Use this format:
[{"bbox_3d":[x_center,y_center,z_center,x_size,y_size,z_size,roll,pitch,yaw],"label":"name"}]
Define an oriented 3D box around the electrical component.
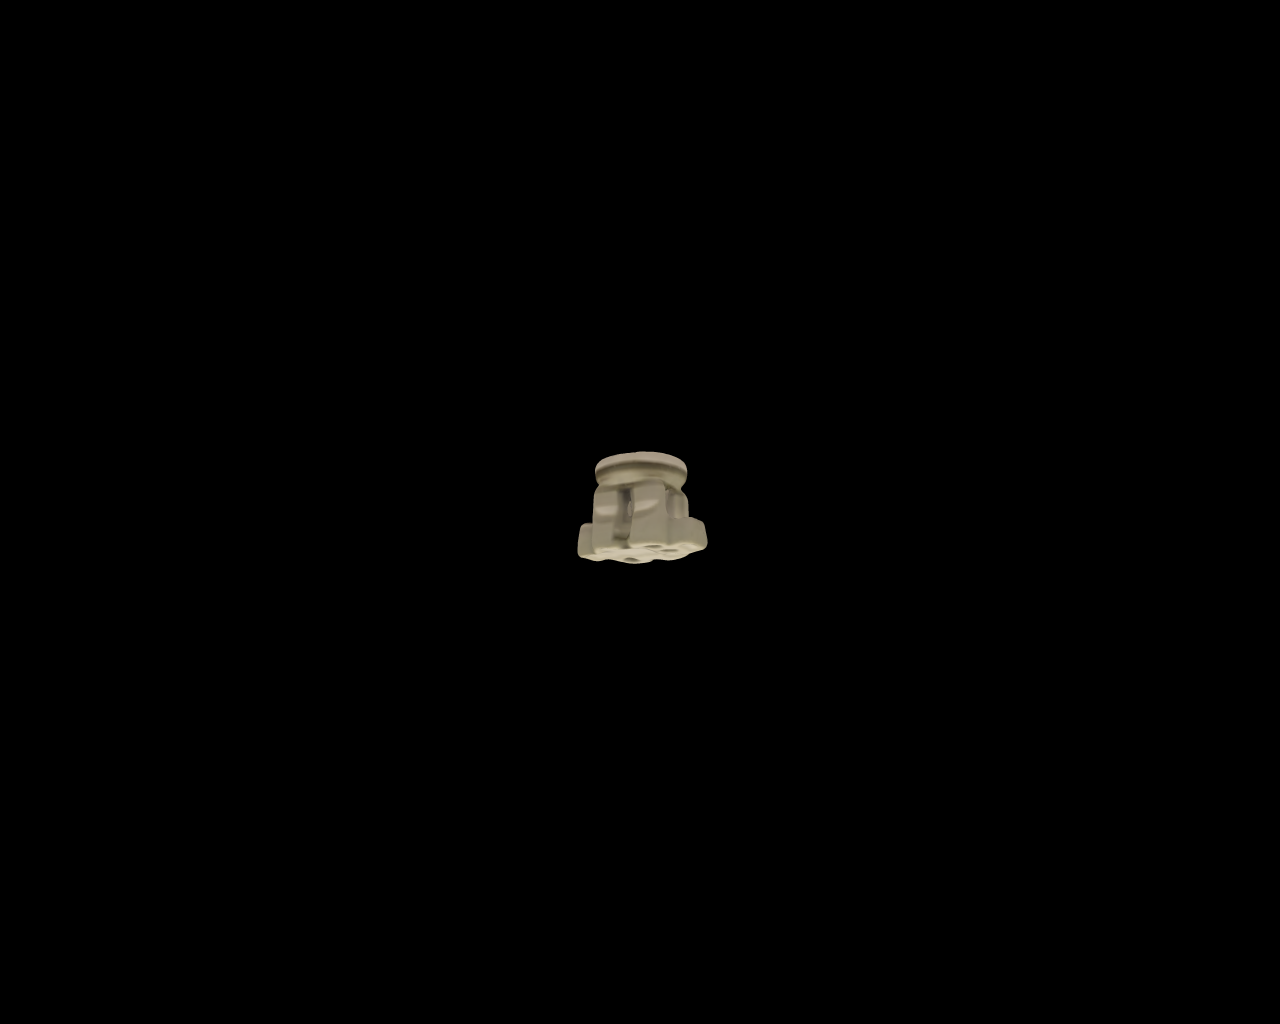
[{"bbox_3d":[0.001,-0.003,0.650,0.078,0.057,0.058,-7,-15,26],"label":"electrical component"}]
